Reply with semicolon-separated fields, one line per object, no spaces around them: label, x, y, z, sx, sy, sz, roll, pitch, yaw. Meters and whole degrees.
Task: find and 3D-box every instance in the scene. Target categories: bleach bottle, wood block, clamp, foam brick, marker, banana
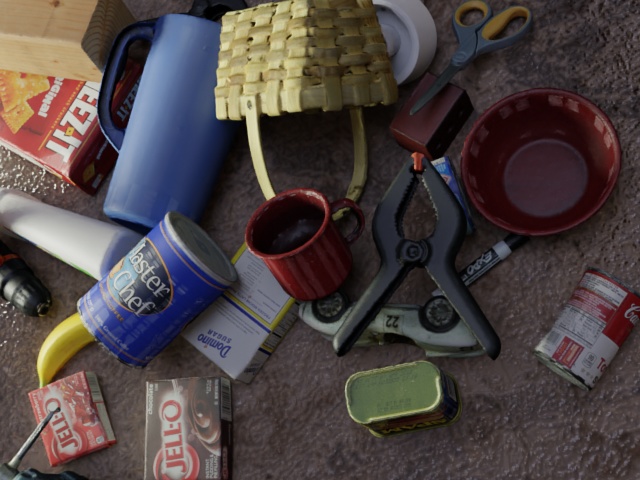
bleach bottle;-0.309;-0.010;1.255;0.251;0.102;0.068;20;81;31
wood block;-0.338;-0.255;1.261;0.206;0.090;0.091;10;71;19
clamp;0.086;0.021;1.045;0.165;0.036;0.210;-8;76;16
clamp;-0.144;-0.288;1.311;0.172;0.039;0.120;16;84;17
foam brick;0.121;-0.132;1.160;0.051;0.053;0.078;32;86;25
marker;0.169;0.026;1.110;0.121;0.020;0.020;-38;65;4
banana;-0.252;0.108;1.222;0.198;0.037;0.069;-30;95;11

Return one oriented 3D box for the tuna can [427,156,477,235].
tuna can;0.133;-0.043;1.109;0.034;0.086;0.086;-20;67;9

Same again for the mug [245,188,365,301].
mug;-0.007;0.001;1.082;0.117;0.081;0.093;-33;42;-2

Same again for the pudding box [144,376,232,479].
pudding box;-0.141;0.206;1.147;0.090;0.039;0.113;-7;71;17

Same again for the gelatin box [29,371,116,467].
gelatin box;-0.277;0.200;1.194;0.073;0.030;0.089;-22;78;10

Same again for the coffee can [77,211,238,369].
coffee can;-0.172;0.053;1.133;0.140;0.102;0.103;-43;64;9

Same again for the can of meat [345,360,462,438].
can of meat;0.083;0.157;1.061;0.102;0.084;0.057;-13;69;14

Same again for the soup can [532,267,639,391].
soup can;0.261;0.086;1.032;0.069;0.068;0.102;33;86;25

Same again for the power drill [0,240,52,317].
power drill;-0.398;0.001;1.224;0.185;0.187;0.057;34;71;28

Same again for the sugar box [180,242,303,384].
sugar box;-0.065;0.060;1.167;0.093;0.048;0.176;37;91;25

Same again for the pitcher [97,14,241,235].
pitcher;-0.169;-0.128;1.218;0.149;0.144;0.243;10;79;43

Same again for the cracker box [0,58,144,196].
cracker box;-0.329;-0.176;1.319;0.214;0.072;0.164;28;83;24

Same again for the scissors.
scissors;0.144;-0.207;1.160;0.201;0.016;0.096;-35;51;-19

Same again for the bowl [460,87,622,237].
bowl;0.229;-0.073;1.102;0.162;0.055;0.162;-6;71;17
